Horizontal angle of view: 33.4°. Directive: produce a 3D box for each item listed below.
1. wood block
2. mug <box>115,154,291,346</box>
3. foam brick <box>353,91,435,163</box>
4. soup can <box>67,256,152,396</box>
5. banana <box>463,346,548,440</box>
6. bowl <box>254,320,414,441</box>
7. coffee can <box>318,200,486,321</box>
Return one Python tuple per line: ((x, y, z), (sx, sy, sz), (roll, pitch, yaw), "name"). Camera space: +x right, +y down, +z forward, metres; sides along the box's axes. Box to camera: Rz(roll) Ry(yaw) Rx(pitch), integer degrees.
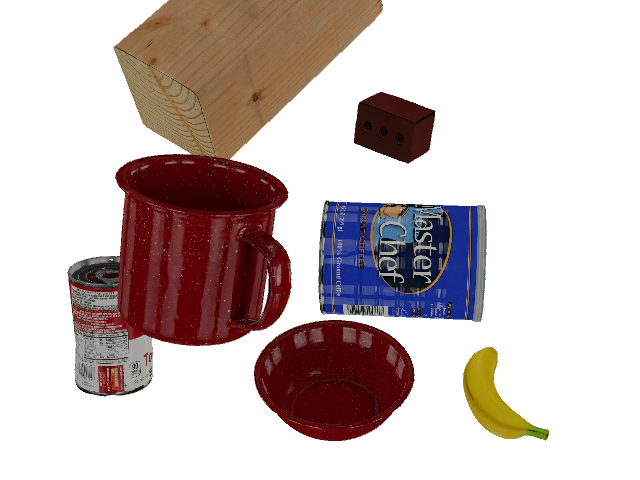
((-0.050, -0.168, 0.846), (0.090, 0.206, 0.091), (32, -25, 26), "wood block")
((-0.060, 0.009, 0.583), (0.117, 0.081, 0.093), (25, 27, 35), "mug")
((0.085, -0.131, 1.230), (0.078, 0.053, 0.051), (23, 34, 27), "foam brick")
((-0.176, 0.072, 0.901), (0.068, 0.102, 0.068), (1, 19, -1), "soup can")
((0.205, 0.183, 1.273), (0.069, 0.037, 0.198), (9, 23, -15), "banana")
((0.015, 0.152, 1.086), (0.162, 0.055, 0.162), (-1, 35, 1), "bowl")
((0.073, 0.018, 0.943), (0.140, 0.103, 0.102), (2, 0, 6), "coffee can")
